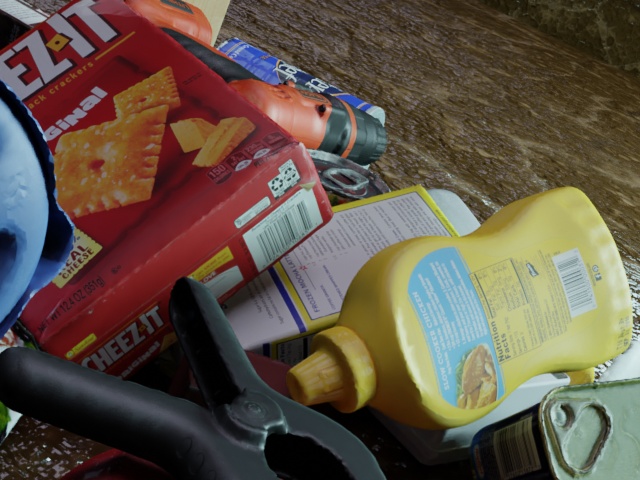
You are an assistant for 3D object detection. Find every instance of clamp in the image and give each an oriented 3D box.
[{"bbox_3d":[-0.032,0.074,0.429,0.171,0.039,0.120,33,35,12],"label":"clamp"}]

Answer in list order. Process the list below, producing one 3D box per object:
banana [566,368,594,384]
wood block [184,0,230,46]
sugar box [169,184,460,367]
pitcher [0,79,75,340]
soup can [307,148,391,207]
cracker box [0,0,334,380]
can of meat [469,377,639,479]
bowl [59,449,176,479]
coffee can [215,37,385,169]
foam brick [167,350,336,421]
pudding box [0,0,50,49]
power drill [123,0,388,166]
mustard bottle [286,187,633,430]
[{"bbox_3d":[0.162,0.075,0.778,0.069,0.037,0.197,22,22,-3],"label":"banana"},{"bbox_3d":[-0.139,-0.215,0.921,0.090,0.206,0.090,38,25,32],"label":"wood block"},{"bbox_3d":[-0.003,0.029,0.608,0.176,0.048,0.093,-16,43,-14],"label":"sugar box"},{"bbox_3d":[-0.231,-0.035,0.458,0.144,0.149,0.243,-40,35,-23],"label":"pitcher"},{"bbox_3d":[-0.005,0.001,0.695,0.068,0.102,0.068,20,22,-9],"label":"soup can"},{"bbox_3d":[-0.124,-0.037,0.590,0.214,0.164,0.072,41,-17,36],"label":"cracker box"},{"bbox_3d":[0.141,0.113,0.572,0.102,0.084,0.057,-3,70,-23],"label":"can of meat"},{"bbox_3d":[-0.049,0.128,0.422,0.162,0.055,0.162,19,22,-8],"label":"bowl"},{"bbox_3d":[-0.032,-0.092,0.883,0.140,0.103,0.102,28,22,12],"label":"coffee can"},{"bbox_3d":[-0.037,0.090,0.524,0.078,0.053,0.051,18,22,-11],"label":"foam brick"},{"bbox_3d":[-0.226,-0.112,0.724,0.090,0.114,0.039,30,25,18],"label":"pudding box"},{"bbox_3d":[-0.054,-0.112,0.765,0.188,0.057,0.184,34,14,27],"label":"power drill"},{"bbox_3d":[0.068,0.042,0.539,0.191,0.096,0.058,-19,2,-28],"label":"mustard bottle"}]
